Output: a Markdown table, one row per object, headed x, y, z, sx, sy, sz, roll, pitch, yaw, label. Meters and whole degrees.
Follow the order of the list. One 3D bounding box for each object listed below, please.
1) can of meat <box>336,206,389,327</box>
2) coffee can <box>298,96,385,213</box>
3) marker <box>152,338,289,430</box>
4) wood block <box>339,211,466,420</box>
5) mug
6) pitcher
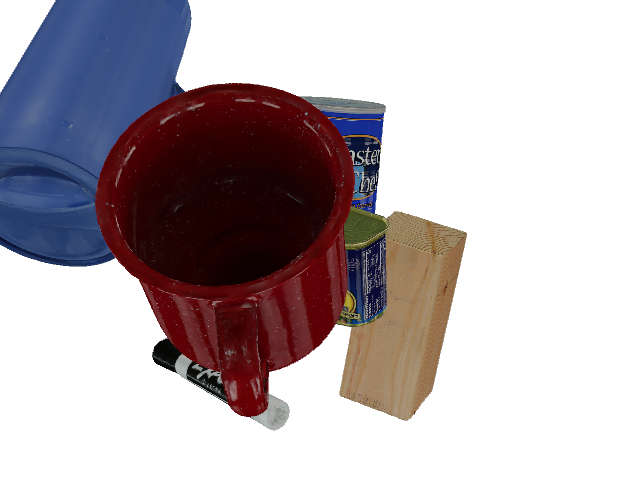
| x | y | z | sx | sy | sz | roll | pitch | yaw | label |
| --- | --- | --- | --- | --- | --- | --- | --- | --- | --- |
| 0.009 | 0.018 | 0.901 | 0.102 | 0.084 | 0.057 | 20 | 36 | 36 | can of meat |
| 0.013 | -0.079 | 1.146 | 0.103 | 0.140 | 0.103 | 4 | 12 | -1 | coffee can |
| -0.067 | 0.089 | 0.679 | 0.121 | 0.020 | 0.020 | 21 | 14 | 42 | marker |
| 0.093 | 0.085 | 1.211 | 0.090 | 0.206 | 0.090 | 18 | 23 | 19 | wood block |
| -0.030 | 0.011 | 0.407 | 0.093 | 0.117 | 0.081 | -9 | -31 | -1 | mug |
| -0.170 | -0.105 | 0.834 | 0.145 | 0.242 | 0.149 | -6 | -41 | 23 | pitcher |
